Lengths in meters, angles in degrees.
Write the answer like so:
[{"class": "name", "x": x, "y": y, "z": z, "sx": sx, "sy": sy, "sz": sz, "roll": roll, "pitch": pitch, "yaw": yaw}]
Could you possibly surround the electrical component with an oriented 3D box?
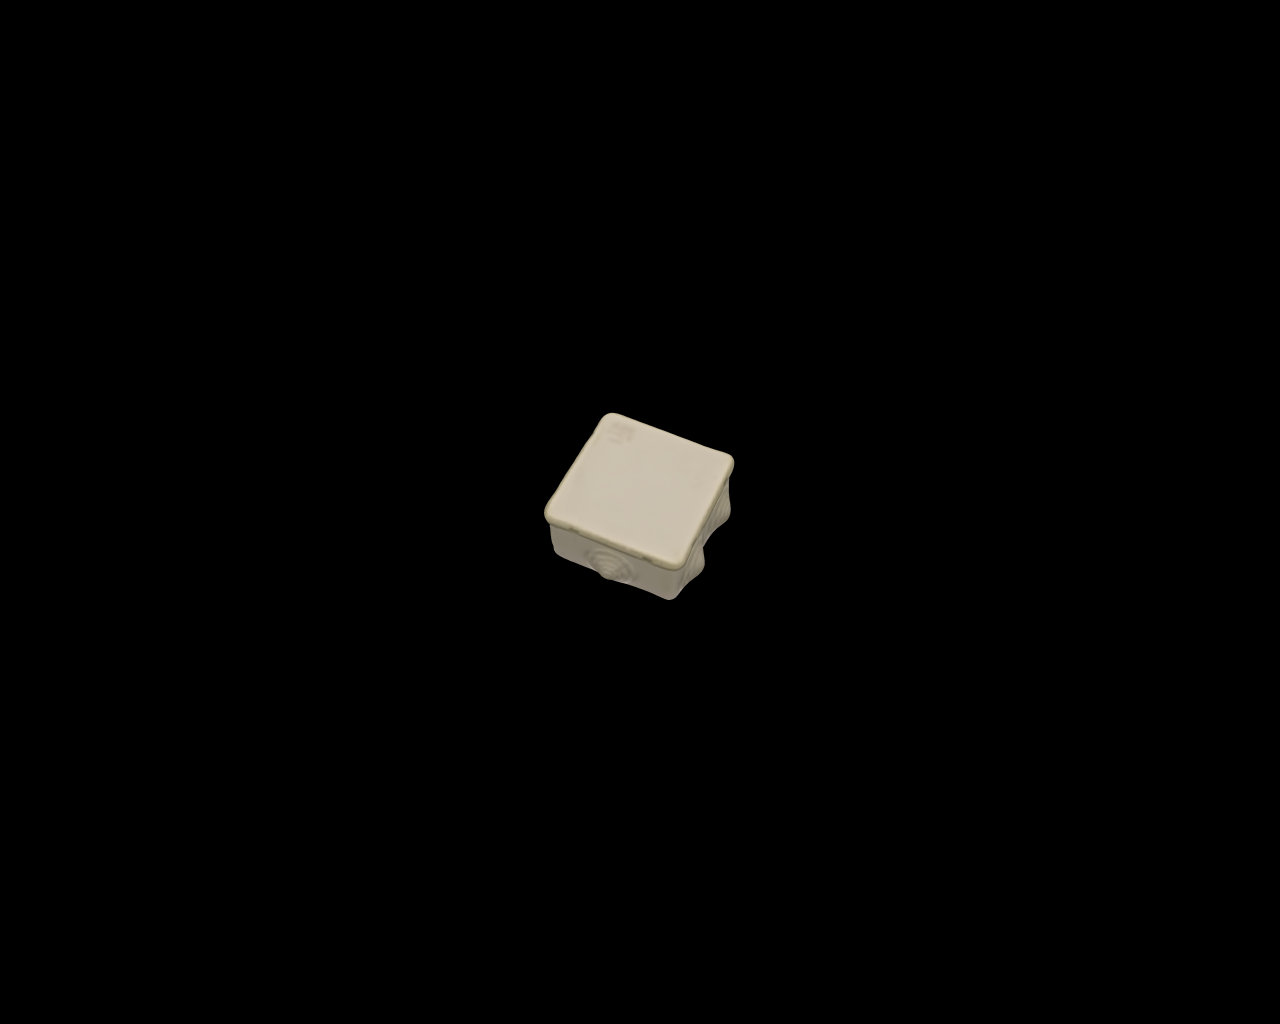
[{"class": "electrical component", "x": 0.001, "y": -0.003, "z": 0.650, "sx": 0.100, "sy": 0.100, "sz": 0.048, "roll": 21, "pitch": -32, "yaw": 14}]
